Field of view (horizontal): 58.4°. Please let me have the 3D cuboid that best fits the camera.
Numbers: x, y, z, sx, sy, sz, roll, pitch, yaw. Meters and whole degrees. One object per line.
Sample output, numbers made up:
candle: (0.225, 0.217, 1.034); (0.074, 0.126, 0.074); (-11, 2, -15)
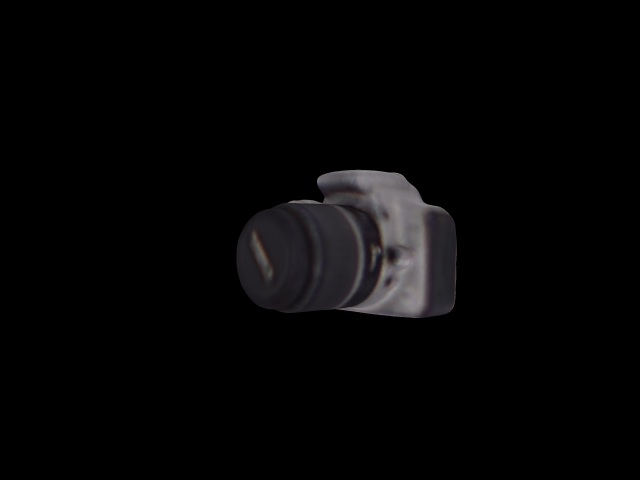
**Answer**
camera: (0.004, 0.001, 0.400); (0.137, 0.101, 0.142); (0, 0, -43)
